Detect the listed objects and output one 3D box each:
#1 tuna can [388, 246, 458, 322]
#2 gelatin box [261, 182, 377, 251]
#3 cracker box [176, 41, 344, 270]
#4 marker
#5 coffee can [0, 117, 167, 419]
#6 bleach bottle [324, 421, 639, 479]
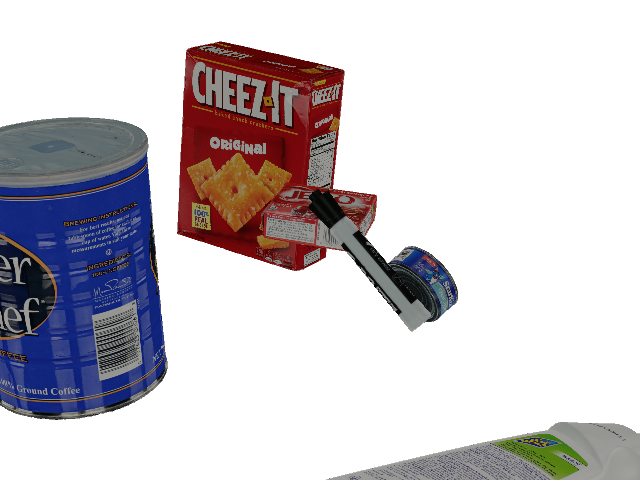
[{"bbox_3d":[0.113,0.050,1.212,0.033,0.086,0.086,-40,19,-25],"label":"tuna can"},{"bbox_3d":[-0.001,-0.023,0.954,0.089,0.030,0.073,9,26,13],"label":"gelatin box"},{"bbox_3d":[-0.069,-0.090,1.146,0.164,0.214,0.072,18,25,27],"label":"cracker box"},{"bbox_3d":[0.033,0.012,0.755,0.020,0.121,0.020,-39,-5,-4],"label":"marker"},{"bbox_3d":[-0.141,0.013,0.593,0.103,0.140,0.103,-2,22,0],"label":"coffee can"},{"bbox_3d":[0.116,0.154,0.617,0.250,0.068,0.103,-8,20,-30],"label":"bleach bottle"}]
